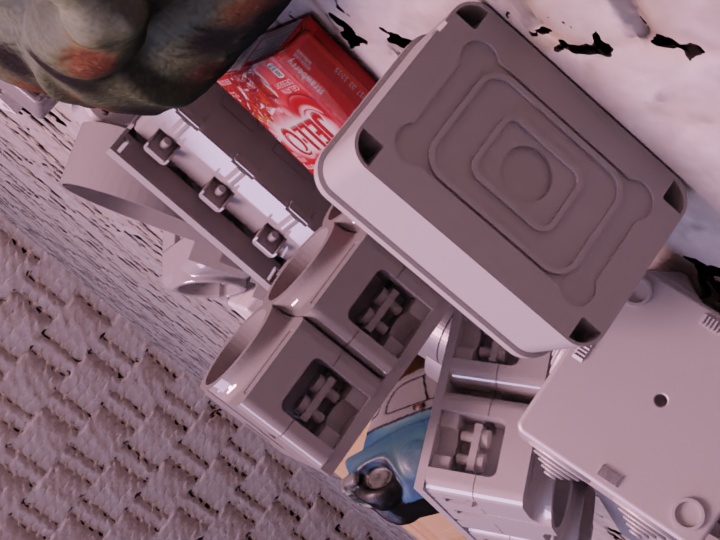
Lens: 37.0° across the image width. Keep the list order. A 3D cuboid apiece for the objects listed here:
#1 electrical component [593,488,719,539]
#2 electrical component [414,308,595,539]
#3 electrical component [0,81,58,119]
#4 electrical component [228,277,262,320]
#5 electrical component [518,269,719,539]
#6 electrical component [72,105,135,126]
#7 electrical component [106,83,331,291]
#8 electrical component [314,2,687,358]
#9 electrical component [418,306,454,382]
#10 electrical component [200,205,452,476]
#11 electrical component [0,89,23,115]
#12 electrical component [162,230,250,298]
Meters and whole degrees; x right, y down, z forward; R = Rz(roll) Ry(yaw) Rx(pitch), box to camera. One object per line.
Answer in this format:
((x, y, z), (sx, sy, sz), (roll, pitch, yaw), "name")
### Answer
((0.208, 0.136, 0.566), (0.150, 0.061, 0.089), (27, 163, 39), "electrical component")
((0.093, 0.096, 0.589), (0.060, 0.105, 0.186), (6, 158, 22), "electrical component")
((-0.233, -0.157, 0.723), (0.096, 0.061, 0.061), (40, 167, -8), "electrical component")
((-0.055, 0.020, 0.847), (0.047, 0.065, 0.077), (44, 165, -26), "electrical component")
((0.123, 0.055, 0.441), (0.100, 0.099, 0.048), (34, 179, 17), "electrical component")
((-0.172, -0.117, 0.739), (0.045, 0.045, 0.055), (42, 166, -17), "electrical component")
((-0.074, -0.058, 0.624), (0.121, 0.078, 0.063), (41, 137, -15), "electrical component")
((0.049, -0.029, 0.391), (0.113, 0.078, 0.057), (40, 163, -9), "electrical component")
((0.058, 0.045, 0.671), (0.074, 0.052, 0.138), (32, 165, 27), "electrical component")
((-0.007, 0.016, 0.528), (0.062, 0.150, 0.089), (39, 167, -13), "electrical component")
((-0.267, -0.157, 0.825), (0.048, 0.055, 0.066), (22, 160, 48), "electrical component")
((-0.117, -0.013, 0.836), (0.054, 0.059, 0.095), (6, 164, -28), "electrical component")
